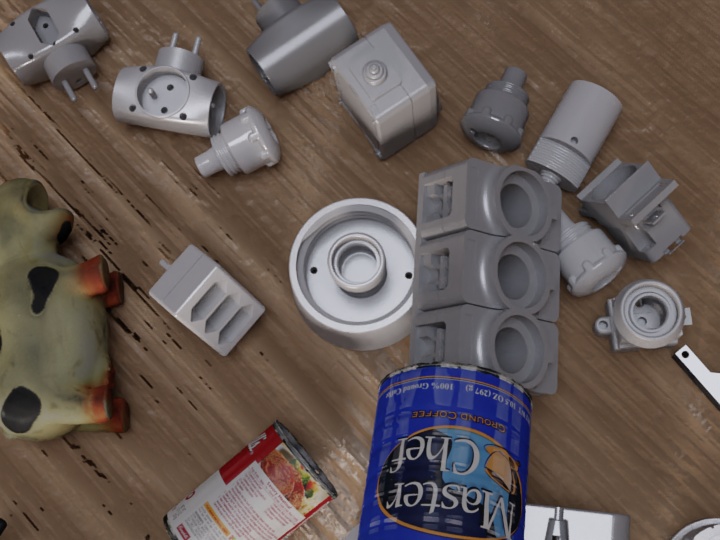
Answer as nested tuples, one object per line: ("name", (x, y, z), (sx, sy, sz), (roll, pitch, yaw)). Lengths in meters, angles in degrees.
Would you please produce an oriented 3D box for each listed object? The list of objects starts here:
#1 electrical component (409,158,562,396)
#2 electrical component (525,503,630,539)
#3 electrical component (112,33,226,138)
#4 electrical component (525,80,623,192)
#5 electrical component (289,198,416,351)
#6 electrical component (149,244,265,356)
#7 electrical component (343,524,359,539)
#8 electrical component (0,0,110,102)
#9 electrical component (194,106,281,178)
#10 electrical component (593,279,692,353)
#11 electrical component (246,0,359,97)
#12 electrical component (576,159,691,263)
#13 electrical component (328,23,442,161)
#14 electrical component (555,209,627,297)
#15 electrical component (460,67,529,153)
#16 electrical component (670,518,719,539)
("electrical component", (0.090, 0.008, 0.741), (0.089, 0.062, 0.150), (13, 74, -34))
("electrical component", (0.129, 0.189, 0.719), (0.095, 0.053, 0.059), (5, 77, 7))
("electrical component", (-0.143, -0.146, 0.831), (0.077, 0.044, 0.079), (11, 78, 8))
("electrical component", (0.155, -0.094, 0.791), (0.043, 0.043, 0.081), (29, 81, 11))
("electrical component", (0.000, 0.000, 0.774), (0.108, 0.060, 0.108), (-1, 76, 5))
("electrical component", (-0.121, 0.014, 0.784), (0.047, 0.065, 0.077), (-50, 48, -7))
("electrical component", (0.024, 0.205, 0.727), (0.080, 0.051, 0.080), (-1, 76, 5))
("electrical component", (-0.233, -0.168, 0.846), (0.077, 0.043, 0.079), (-31, 76, -2))
("electrical component", (-0.094, -0.091, 0.815), (0.062, 0.048, 0.048), (-27, 75, 6))
("electrical component", (0.199, 0.033, 0.749), (0.066, 0.055, 0.048), (-6, 76, 4))
("electrical component", (-0.054, -0.187, 0.833), (0.077, 0.044, 0.079), (-35, 76, -4))
("electrical component", (0.195, -0.041, 0.760), (0.042, 0.081, 0.063), (-43, 105, -5))
("electrical component", (0.021, -0.134, 0.786), (0.061, 0.096, 0.061), (-34, 76, -4))
("electrical component", (0.157, -0.015, 0.772), (0.048, 0.048, 0.062), (-34, 69, -3))
("electrical component", (0.106, -0.122, 0.803), (0.048, 0.048, 0.062), (21, 72, 10))
("electrical component", (0.241, 0.204, 0.706), (0.080, 0.051, 0.080), (-1, 76, 5))
